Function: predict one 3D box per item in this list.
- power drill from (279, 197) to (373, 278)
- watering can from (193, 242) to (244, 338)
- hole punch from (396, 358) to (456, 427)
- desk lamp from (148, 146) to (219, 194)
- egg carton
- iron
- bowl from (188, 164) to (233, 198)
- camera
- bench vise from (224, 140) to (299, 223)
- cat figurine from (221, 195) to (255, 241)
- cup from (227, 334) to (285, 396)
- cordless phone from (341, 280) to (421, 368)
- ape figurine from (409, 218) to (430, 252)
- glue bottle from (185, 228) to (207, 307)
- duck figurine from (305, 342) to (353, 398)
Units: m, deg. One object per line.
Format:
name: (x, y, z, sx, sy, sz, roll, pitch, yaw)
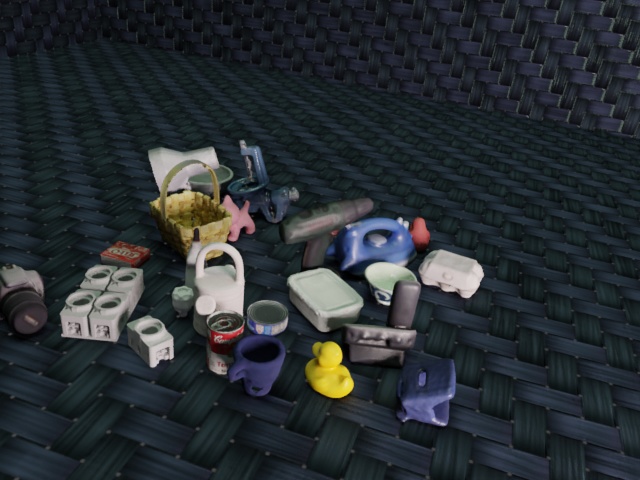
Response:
power drill: (0.012, 0.005, 1.332, 0.230, 0.208, 0.075, -9, 32, -27)
watering can: (-0.199, 0.096, 1.133, 0.101, 0.194, 0.172, -2, 30, -15)
hole punch: (0.187, 0.264, 1.020, 0.101, 0.091, 0.109, 10, 29, 6)
desk lamp: (-0.347, -0.145, 1.521, 0.203, 0.213, 0.117, -3, 30, -17)
egg carton: (0.321, 0.081, 1.406, 0.150, 0.069, 0.107, 18, 30, 19)
iron: (0.148, 0.000, 1.441, 0.259, 0.141, 0.118, -9, 32, -27)
bowl: (-0.343, -0.169, 1.711, 0.167, 0.075, 0.167, 5, 29, -3)
camera: (-0.596, 0.119, 1.102, 0.143, 0.101, 0.136, -18, 37, -37)
bench vise: (-0.162, -0.168, 1.597, 0.207, 0.220, 0.121, 1, 29, -10)
cat figurine: (-0.226, -0.064, 1.499, 0.067, 0.118, 0.128, 23, 33, 27)
cup: (-0.117, 0.233, 1.005, 0.091, 0.095, 0.118, 25, 33, 29)
cordless phone: (0.120, 0.148, 1.118, 0.147, 0.185, 0.094, 4, 29, -5)
ape figurine: (0.265, -0.019, 1.553, 0.078, 0.092, 0.076, 3, 29, -6)
glue bottle: (-0.264, 0.053, 1.220, 0.037, 0.173, 0.078, 7, 29, 1)
duck figurine: (0.020, 0.230, 1.051, 0.078, 0.086, 0.104, -18, 37, -38)
